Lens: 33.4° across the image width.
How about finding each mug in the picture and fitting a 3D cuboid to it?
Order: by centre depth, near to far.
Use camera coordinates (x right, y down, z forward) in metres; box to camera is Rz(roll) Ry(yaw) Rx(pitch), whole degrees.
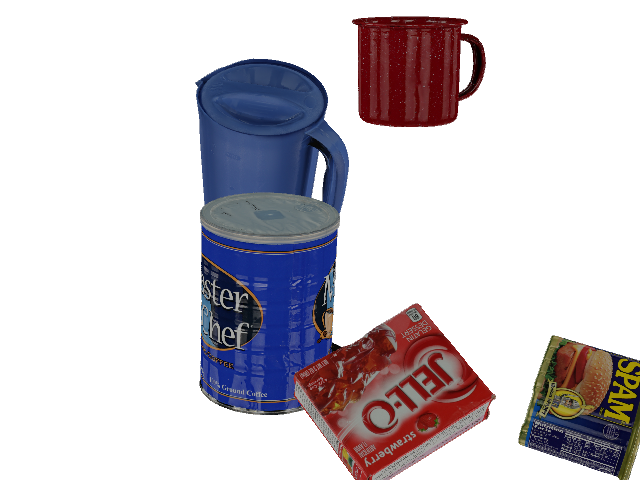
[{"bbox_3d":[0.082,-0.139,0.869,0.117,0.081,0.093,-8,17,-25],"label":"mug"}]

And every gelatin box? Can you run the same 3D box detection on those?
[{"bbox_3d":[0.041,0.086,0.597,0.089,0.073,0.030,-28,-30,-19],"label":"gelatin box"}]

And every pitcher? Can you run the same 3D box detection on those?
[{"bbox_3d":[-0.058,-0.057,1.144,0.145,0.243,0.149,-4,44,-10],"label":"pitcher"}]

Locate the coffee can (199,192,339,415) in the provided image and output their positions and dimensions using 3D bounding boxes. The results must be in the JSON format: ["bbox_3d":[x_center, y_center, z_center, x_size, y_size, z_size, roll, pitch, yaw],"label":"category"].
[{"bbox_3d":[-0.040,0.045,0.803,0.103,0.140,0.103,2,19,-1],"label":"coffee can"}]

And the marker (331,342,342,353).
[{"bbox_3d":[0.057,0.132,1.081,0.121,0.020,0.020,21,4,12],"label":"marker"}]

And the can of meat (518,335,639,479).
[{"bbox_3d":[0.206,0.126,0.819,0.084,0.057,0.102,16,40,17],"label":"can of meat"}]
